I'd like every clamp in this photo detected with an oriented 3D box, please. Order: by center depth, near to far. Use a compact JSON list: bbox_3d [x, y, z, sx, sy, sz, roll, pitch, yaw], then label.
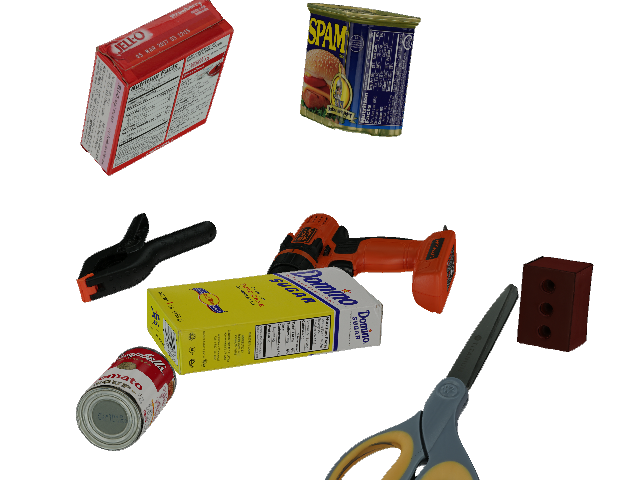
[{"bbox_3d":[-0.197,0.016,1.189,0.120,0.039,0.171,-4,28,30],"label":"clamp"}]

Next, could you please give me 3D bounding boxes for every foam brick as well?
[{"bbox_3d":[0.219,0.059,0.996,0.053,0.078,0.051,9,14,31],"label":"foam brick"}]

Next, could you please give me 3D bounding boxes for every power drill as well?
[{"bbox_3d":[0.041,0.031,1.120,0.188,0.057,0.184,6,31,16],"label":"power drill"}]

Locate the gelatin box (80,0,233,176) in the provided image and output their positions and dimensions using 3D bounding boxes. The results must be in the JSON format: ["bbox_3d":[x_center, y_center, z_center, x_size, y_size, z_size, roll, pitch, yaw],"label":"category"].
[{"bbox_3d":[-0.091,-0.084,0.583,0.073,0.030,0.089,-35,-15,-31],"label":"gelatin box"}]

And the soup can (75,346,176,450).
[{"bbox_3d":[-0.188,0.153,1.038,0.068,0.068,0.102,0,15,11],"label":"soup can"}]

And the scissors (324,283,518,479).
[{"bbox_3d":[0.083,0.101,0.596,0.201,0.016,0.096,-39,45,-26],"label":"scissors"}]

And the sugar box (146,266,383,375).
[{"bbox_3d":[-0.047,0.063,0.883,0.176,0.048,0.093,-9,23,-23],"label":"sugar box"}]

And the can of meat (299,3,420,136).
[{"bbox_3d":[0.025,-0.125,0.776,0.057,0.084,0.102,0,16,-24],"label":"can of meat"}]
